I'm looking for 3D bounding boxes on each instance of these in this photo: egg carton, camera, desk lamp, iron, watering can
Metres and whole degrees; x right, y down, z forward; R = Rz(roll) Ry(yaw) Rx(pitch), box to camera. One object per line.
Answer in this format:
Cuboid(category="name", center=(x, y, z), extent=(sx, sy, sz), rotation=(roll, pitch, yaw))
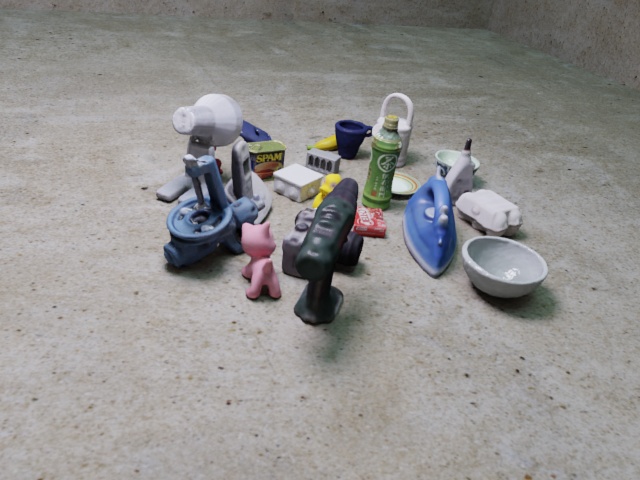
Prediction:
Cuboid(category="egg carton", center=(0.394, -0.063, 1.344), extent=(0.107, 0.069, 0.149), rotation=(-13, 37, -31))
Cuboid(category="camera", center=(0.010, 0.004, 1.112), extent=(0.136, 0.101, 0.143), rotation=(16, 32, 12))
Cuboid(category="desk lamp", center=(-0.266, -0.209, 1.281), extent=(0.117, 0.213, 0.203), rotation=(17, 32, 14))
Cuboid(category="iron", center=(0.248, -0.048, 1.216), extent=(0.118, 0.141, 0.258), rotation=(8, 31, -1))
Cuboid(category="watering can", center=(0.201, -0.302, 1.565), extent=(0.100, 0.194, 0.173), rotation=(13, 32, 8))

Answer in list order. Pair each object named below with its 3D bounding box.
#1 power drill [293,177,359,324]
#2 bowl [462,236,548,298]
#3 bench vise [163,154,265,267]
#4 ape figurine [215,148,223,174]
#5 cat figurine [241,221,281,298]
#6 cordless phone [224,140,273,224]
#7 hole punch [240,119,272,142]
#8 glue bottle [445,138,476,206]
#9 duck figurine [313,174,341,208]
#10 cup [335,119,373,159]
Cuboid(category="power drill", center=(0.011, 0.025, 0.974), extent=(0.075, 0.208, 0.230), rotation=(14, 32, 9))
Cuboid(category="bowl", center=(0.353, 0.064, 1.124), extent=(0.167, 0.075, 0.167), rotation=(6, 31, -4))
Cuboid(category="bench vise", center=(-0.200, -0.071, 1.068), extent=(0.121, 0.220, 0.208), rotation=(23, 34, 22))
Cuboid(category="ape figurine", center=(-0.275, -0.210, 1.397), extent=(0.076, 0.092, 0.077), rotation=(-4, 33, -19))
Cuboid(category="cat figurine", center=(-0.106, 0.025, 1.033), extent=(0.067, 0.118, 0.127), rotation=(-3, 33, -18))
Cuboid(category="cordless phone", center=(-0.151, -0.131, 1.210), extent=(0.094, 0.185, 0.147), rotation=(11, 32, 5))
Cuboid(category="hole punch", center=(-0.177, -0.269, 1.517), extent=(0.101, 0.091, 0.108), rotation=(2, 32, -11))
Cuboid(category="glue bottle", center=(0.346, -0.167, 1.402), extent=(0.078, 0.173, 0.037), rotation=(-4, 34, -20))
Cuboid(category="duck figurine", center=(0.030, -0.112, 1.319), extent=(0.077, 0.086, 0.105), rotation=(27, 36, 28))
Cuboid(category="cup", center=(0.093, -0.276, 1.592), extent=(0.118, 0.095, 0.091), rotation=(-4, 34, -20))
